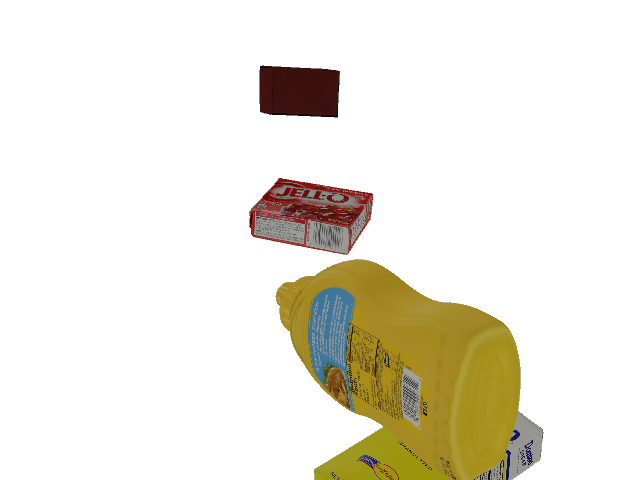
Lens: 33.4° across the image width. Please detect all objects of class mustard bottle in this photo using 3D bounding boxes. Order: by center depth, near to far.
[{"bbox_3d":[0.034,0.064,0.655,0.058,0.096,0.192,-19,28,-34],"label":"mustard bottle"}]

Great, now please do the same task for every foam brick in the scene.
[{"bbox_3d":[-0.023,-0.162,1.162,0.078,0.051,0.053,0,11,-18],"label":"foam brick"}]

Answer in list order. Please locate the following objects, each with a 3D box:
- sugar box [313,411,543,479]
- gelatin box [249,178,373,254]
[{"bbox_3d":[0.091,0.186,0.889,0.176,0.048,0.093,-29,43,-27],"label":"sugar box"},{"bbox_3d":[-0.007,-0.023,0.912,0.089,0.030,0.073,11,27,14],"label":"gelatin box"}]
